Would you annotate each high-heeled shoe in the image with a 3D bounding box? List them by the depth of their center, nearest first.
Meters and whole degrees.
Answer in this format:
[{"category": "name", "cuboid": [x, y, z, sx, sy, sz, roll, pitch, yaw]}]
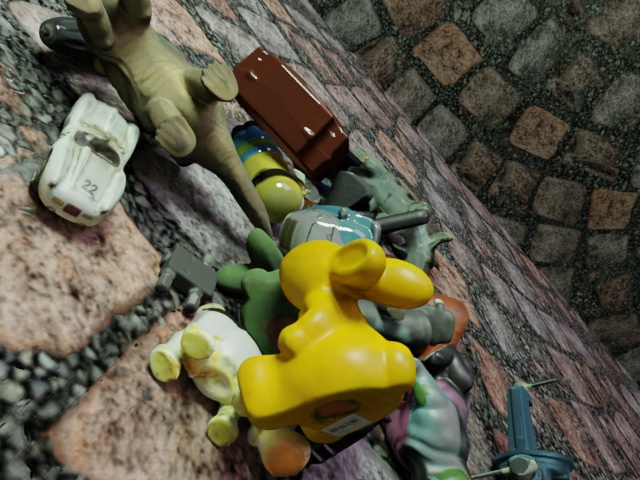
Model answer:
[{"category": "high-heeled shoe", "cuboid": [0.070, -0.055, 0.918, 0.145, 0.086, 0.249, 16, -2, -24]}]

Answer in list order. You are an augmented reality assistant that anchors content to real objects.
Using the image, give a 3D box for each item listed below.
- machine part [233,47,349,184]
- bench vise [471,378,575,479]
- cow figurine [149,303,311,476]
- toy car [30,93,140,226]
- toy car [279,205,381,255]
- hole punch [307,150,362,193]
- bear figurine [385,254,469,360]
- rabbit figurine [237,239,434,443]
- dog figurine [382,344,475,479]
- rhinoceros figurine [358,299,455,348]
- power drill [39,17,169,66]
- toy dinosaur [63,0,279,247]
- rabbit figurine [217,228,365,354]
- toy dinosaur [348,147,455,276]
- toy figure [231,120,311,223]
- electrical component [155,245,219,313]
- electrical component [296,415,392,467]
[{"category": "machine part", "cuboid": [-0.045, -0.191, 0.847, 0.201, 0.087, 0.201, 45, 1, 4]}, {"category": "bench vise", "cuboid": [0.313, 0.321, 0.818, 0.223, 0.129, 0.241, 43, 40, -35]}, {"category": "cow figurine", "cuboid": [-0.070, 0.137, 0.501, 0.167, 0.068, 0.098, 49, 17, -4]}, {"category": "toy car", "cuboid": [-0.234, -0.090, 0.553, 0.073, 0.056, 0.202, 35, 28, -31]}, {"category": "toy car", "cuboid": [-0.001, -0.002, 0.728, 0.103, 0.109, 0.162, 14, 6, -41]}, {"category": "hole punch", "cuboid": [0.002, -0.152, 1.064, 0.142, 0.092, 0.116, 33, -2, -30]}, {"category": "bear figurine", "cuboid": [0.138, 0.111, 0.882, 0.196, 0.132, 0.120, 28, 6, 3]}, {"category": "rabbit figurine", "cuboid": [0.007, 0.063, 0.458, 0.121, 0.162, 0.173, 27, 34, -34]}, {"category": "dog figurine", "cuboid": [0.156, 0.256, 0.669, 0.191, 0.108, 0.219, -4, 60, -45]}, {"category": "rhinoceros figurine", "cuboid": [0.085, 0.109, 0.723, 0.190, 0.073, 0.112, 7, 6, 4]}, {"category": "power drill", "cuboid": [-0.314, -0.317, 0.723, 0.207, 0.086, 0.232, 51, 21, 11]}, {"category": "toy dinosaur", "cuboid": [-0.165, -0.156, 0.624, 0.470, 0.105, 0.199, 59, -14, -18]}, {"category": "rabbit figurine", "cuboid": [-0.046, 0.072, 0.623, 0.159, 0.121, 0.170, 40, 6, -6]}, {"category": "toy dinosaur", "cuboid": [0.150, -0.082, 1.179, 0.405, 0.131, 0.192, 56, 11, 25]}, {"category": "toy figure", "cuboid": [-0.088, -0.104, 0.810, 0.089, 0.082, 0.180, 19, 39, -58]}, {"category": "electrical component", "cuboid": [-0.141, 0.036, 0.574, 0.063, 0.021, 0.094, 41, 25, -19]}, {"category": "electrical component", "cuboid": [0.027, 0.161, 0.573, 0.058, 0.115, 0.134, 50, 25, -6]}]
